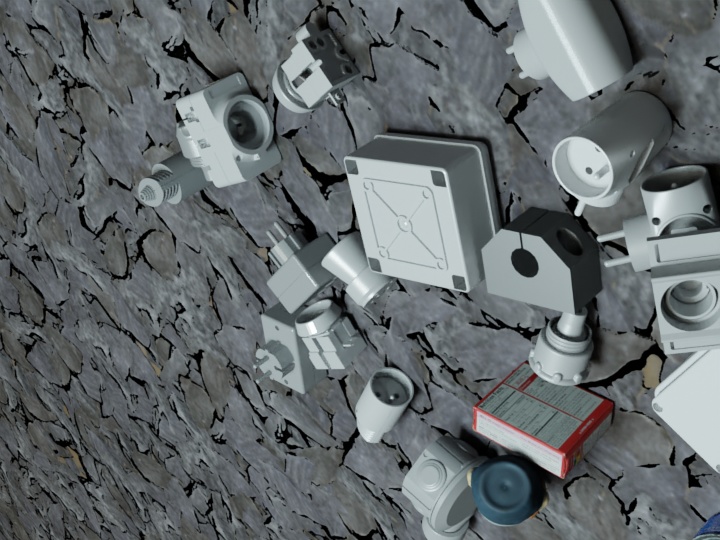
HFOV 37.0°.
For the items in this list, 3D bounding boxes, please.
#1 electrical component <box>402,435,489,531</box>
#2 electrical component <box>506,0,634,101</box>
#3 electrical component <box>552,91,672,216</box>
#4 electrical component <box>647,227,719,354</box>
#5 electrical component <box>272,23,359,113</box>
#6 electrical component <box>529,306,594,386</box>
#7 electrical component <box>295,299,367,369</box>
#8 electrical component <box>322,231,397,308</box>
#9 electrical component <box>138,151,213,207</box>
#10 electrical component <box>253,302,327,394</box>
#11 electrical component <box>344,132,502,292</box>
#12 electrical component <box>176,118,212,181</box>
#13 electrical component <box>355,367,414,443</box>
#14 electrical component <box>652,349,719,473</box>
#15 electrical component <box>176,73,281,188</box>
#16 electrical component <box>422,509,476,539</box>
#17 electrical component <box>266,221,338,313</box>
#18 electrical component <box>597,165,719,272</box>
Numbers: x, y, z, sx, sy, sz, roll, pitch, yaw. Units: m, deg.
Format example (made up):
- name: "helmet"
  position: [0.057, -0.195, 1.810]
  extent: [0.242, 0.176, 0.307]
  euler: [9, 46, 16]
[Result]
- name: "electrical component"
  position: [0.082, 0.195, 0.988]
  extent: [0.051, 0.080, 0.080]
  euler: [38, 140, 30]
- name: "electrical component"
  position: [0.128, -0.148, 0.702]
  extent: [0.079, 0.043, 0.077]
  euler: [-20, 103, 53]
- name: "electrical component"
  position: [0.159, -0.068, 0.701]
  extent: [0.043, 0.077, 0.079]
  euler: [37, 140, 21]
- name: "electrical component"
  position: [0.240, 0.003, 0.645]
  extent: [0.121, 0.063, 0.078]
  euler: [-8, 115, 18]
- name: "electrical component"
  position: [-0.039, -0.159, 0.876]
  extent: [0.055, 0.048, 0.066]
  euler: [-33, 92, 46]
- name: "electrical component"
  position: [0.159, 0.054, 0.826]
  extent: [0.048, 0.048, 0.062]
  euler: [31, 130, 28]
- name: "electrical component"
  position: [-0.031, 0.062, 1.037]
  extent: [0.066, 0.048, 0.055]
  euler: [-7, 120, 50]
- name: "electrical component"
  position: [0.000, 0.000, 0.955]
  extent: [0.055, 0.045, 0.045]
  euler: [48, 143, 9]
- name: "electrical component"
  position: [-0.183, -0.088, 1.056]
  extent: [0.043, 0.081, 0.043]
  euler: [28, 136, 31]
- name: "electrical component"
  position: [-0.079, 0.086, 1.080]
  extent: [0.047, 0.076, 0.083]
  euler: [21, 132, 36]
- name: "electrical component"
  position: [0.052, -0.048, 0.852]
  extent: [0.109, 0.056, 0.108]
  euler: [12, 126, 42]
- name: "electrical component"
  position: [-0.148, -0.116, 1.029]
  extent: [0.043, 0.043, 0.062]
  euler: [10, 126, 43]
- name: "electrical component"
  position: [0.019, 0.133, 1.038]
  extent: [0.043, 0.043, 0.081]
  euler: [43, 142, 15]
- name: "electrical component"
  position: [0.260, 0.077, 0.720]
  extent: [0.078, 0.057, 0.113]
  euler: [45, 142, 12]
- name: "electrical component"
  position: [-0.117, -0.127, 0.979]
  extent: [0.056, 0.050, 0.089]
  euler: [-7, 113, 50]
- name: "electrical component"
  position: [0.086, 0.237, 1.044]
  extent: [0.045, 0.045, 0.055]
  euler: [37, 140, 23]
- name: "electrical component"
  position: [-0.060, -0.011, 1.010]
  extent: [0.076, 0.047, 0.066]
  euler: [52, 143, 4]
- name: "electrical component"
  position: [0.198, -0.021, 0.708]
  extent: [0.079, 0.044, 0.077]
  euler: [-14, 110, 20]
